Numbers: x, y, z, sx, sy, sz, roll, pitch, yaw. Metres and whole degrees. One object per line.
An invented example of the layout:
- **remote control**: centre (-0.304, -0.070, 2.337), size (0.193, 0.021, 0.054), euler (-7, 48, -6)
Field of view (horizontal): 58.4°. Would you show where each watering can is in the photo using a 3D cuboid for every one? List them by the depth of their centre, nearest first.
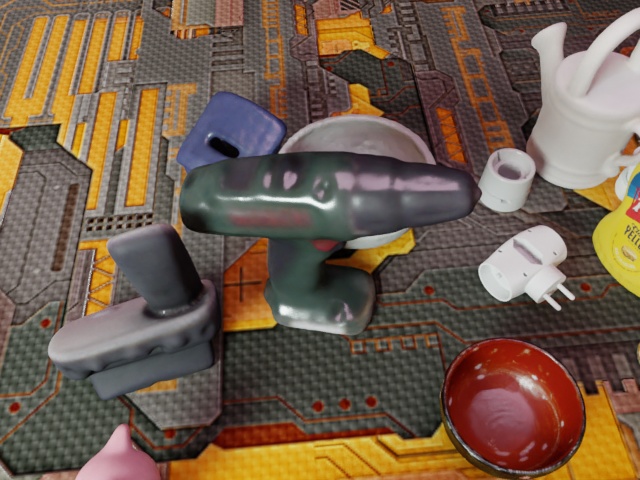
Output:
- **watering can**: centre (0.282, -0.155, 0.594), size (0.172, 0.194, 0.101), euler (36, 65, 23)

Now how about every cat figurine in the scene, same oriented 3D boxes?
- **cat figurine**: centre (-0.155, 0.207, 0.412), size (0.067, 0.118, 0.128), euler (22, 60, 16)

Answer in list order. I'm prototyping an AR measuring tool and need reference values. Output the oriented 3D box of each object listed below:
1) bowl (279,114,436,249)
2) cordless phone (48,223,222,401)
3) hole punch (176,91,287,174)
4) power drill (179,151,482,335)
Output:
- **bowl**: centre (0.037, -0.050, 0.604), size (0.167, 0.075, 0.167), euler (-1, 56, 2)
- **cordless phone**: centre (-0.163, 0.050, 0.477), size (0.148, 0.185, 0.094), euler (-20, 57, -11)
- **hole punch**: centre (-0.094, -0.093, 0.628), size (0.108, 0.091, 0.101), euler (30, 62, 20)
- **power drill**: centre (0.004, 0.002, 0.490), size (0.229, 0.208, 0.075), euler (6, 57, 7)
